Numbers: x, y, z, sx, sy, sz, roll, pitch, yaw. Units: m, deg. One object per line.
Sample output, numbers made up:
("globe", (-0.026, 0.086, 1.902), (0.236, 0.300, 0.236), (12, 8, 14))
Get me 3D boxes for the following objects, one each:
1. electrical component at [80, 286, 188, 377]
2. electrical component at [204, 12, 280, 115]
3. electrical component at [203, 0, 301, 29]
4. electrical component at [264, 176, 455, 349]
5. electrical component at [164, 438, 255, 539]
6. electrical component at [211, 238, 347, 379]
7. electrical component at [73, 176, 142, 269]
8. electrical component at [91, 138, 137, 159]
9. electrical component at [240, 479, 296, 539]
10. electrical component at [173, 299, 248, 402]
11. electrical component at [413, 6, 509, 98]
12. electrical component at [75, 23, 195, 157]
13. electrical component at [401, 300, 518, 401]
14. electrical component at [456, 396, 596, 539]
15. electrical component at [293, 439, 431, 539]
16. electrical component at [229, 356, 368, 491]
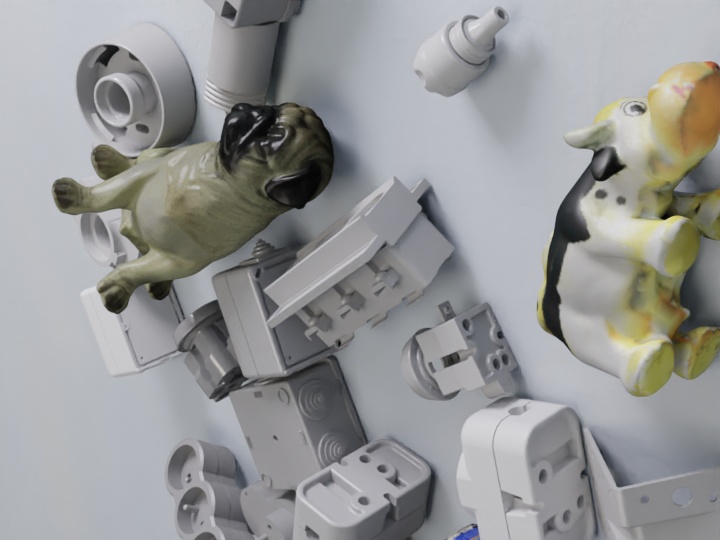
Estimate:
("electrical component", (-0.197, 0.038, 0.933), (0.061, 0.062, 0.096), (-14, 97, 50))
("electrical component", (-0.082, -0.140, 0.736), (0.043, 0.043, 0.081), (39, 133, 29))
("electrical component", (-0.078, -0.228, 0.680), (0.108, 0.056, 0.108), (47, 136, 23))
("electrical component", (0.000, 0.000, 0.694), (0.063, 0.078, 0.121), (45, 140, -8))
("electrical component", (-0.114, 0.211, 0.917), (0.052, 0.074, 0.138), (-43, 47, 23))
("electrical component", (-0.063, 0.024, 0.778), (0.061, 0.062, 0.096), (-11, 99, 50))
("electrical component", (-0.198, -0.036, 0.903), (0.089, 0.056, 0.050), (46, 136, 23))
("electrical component", (-0.198, -0.090, 0.887), (0.062, 0.043, 0.043), (37, 132, 32))
("electrical component", (-0.053, 0.200, 0.832), (0.138, 0.074, 0.052), (4, 112, 51))
("electrical component", (-0.110, 0.060, 0.851), (0.057, 0.058, 0.078), (51, 138, 14))
("electrical component", (0.059, -0.124, 0.595), (0.061, 0.035, 0.035), (-36, 80, 47))
("electrical component", (-0.172, -0.139, 0.838), (0.099, 0.064, 0.099), (15, 120, 27))
("electrical component", (0.059, 0.054, 0.670), (0.055, 0.048, 0.066), (-28, 86, 43))
("electrical component", (0.099, 0.128, 0.653), (0.059, 0.054, 0.095), (3, 110, 47))
("electrical component", (0.001, 0.168, 0.748), (0.054, 0.095, 0.059), (30, 128, 36))
("electrical component", (-0.047, 0.119, 0.815), (0.100, 0.048, 0.099), (-17, 95, 50))
